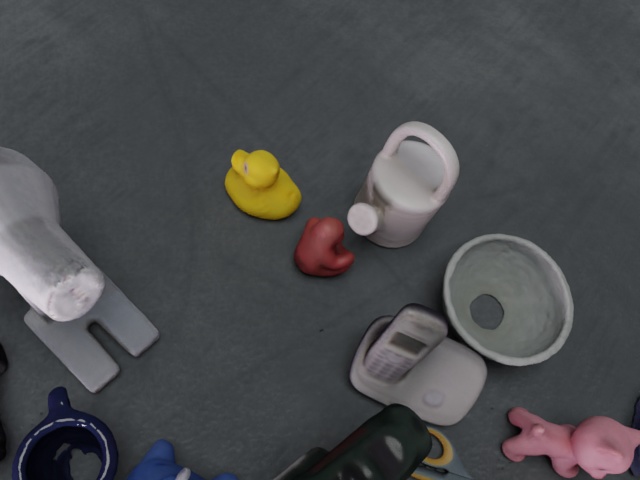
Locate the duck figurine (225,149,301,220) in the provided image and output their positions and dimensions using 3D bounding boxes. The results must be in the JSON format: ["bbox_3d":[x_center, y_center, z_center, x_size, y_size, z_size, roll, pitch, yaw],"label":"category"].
[{"bbox_3d":[-0.070,-0.077,0.726,0.104,0.086,0.077,29,66,3],"label":"duck figurine"}]

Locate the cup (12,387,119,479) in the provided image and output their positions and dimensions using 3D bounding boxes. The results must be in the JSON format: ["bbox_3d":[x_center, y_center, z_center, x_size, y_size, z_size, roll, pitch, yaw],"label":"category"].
[{"bbox_3d":[-0.245,0.210,0.570,0.092,0.095,0.117,-13,70,-15],"label":"cup"}]

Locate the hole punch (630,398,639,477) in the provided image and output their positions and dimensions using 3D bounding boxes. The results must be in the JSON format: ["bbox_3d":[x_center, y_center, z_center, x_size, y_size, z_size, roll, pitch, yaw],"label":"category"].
[{"bbox_3d":[0.436,0.240,0.680,0.101,0.091,0.109,25,66,1],"label":"hole punch"}]

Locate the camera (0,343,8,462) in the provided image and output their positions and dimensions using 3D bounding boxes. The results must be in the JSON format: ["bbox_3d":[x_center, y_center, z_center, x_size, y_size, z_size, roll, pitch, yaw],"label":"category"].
[{"bbox_3d":[-0.380,0.171,0.559,0.143,0.101,0.136,-25,74,-18],"label":"camera"}]

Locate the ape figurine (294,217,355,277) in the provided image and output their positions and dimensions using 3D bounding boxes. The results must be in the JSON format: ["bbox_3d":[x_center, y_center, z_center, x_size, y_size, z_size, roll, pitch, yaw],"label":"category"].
[{"bbox_3d":[0.006,0.003,0.703,0.076,0.092,0.077,-18,72,-16],"label":"ape figurine"}]

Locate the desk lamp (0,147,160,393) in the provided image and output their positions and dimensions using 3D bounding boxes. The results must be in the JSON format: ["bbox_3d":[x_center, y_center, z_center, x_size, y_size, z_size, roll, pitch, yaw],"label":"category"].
[{"bbox_3d":[-0.270,0.032,0.575,0.203,0.213,0.118,42,67,9],"label":"desk lamp"}]

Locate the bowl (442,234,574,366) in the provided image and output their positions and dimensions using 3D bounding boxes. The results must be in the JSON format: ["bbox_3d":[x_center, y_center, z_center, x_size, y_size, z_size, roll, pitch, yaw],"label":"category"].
[{"bbox_3d":[0.222,0.081,0.718,0.167,0.074,0.167,4,67,-8],"label":"bowl"}]

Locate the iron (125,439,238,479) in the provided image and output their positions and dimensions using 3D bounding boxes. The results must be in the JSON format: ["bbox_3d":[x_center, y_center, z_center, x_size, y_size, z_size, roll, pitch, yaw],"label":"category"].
[{"bbox_3d":[-0.173,0.318,0.512,0.118,0.141,0.258,25,66,2],"label":"iron"}]

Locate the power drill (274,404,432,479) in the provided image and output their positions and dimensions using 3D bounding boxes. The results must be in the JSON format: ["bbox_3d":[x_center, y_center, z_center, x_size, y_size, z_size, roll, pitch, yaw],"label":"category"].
[{"bbox_3d":[-0.003,0.247,0.535,0.230,0.208,0.075,-35,77,-21],"label":"power drill"}]

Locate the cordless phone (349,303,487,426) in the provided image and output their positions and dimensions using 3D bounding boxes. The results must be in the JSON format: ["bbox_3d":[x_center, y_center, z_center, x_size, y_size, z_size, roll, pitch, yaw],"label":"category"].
[{"bbox_3d":[0.119,0.130,0.618,0.147,0.185,0.094,21,66,-1],"label":"cordless phone"}]

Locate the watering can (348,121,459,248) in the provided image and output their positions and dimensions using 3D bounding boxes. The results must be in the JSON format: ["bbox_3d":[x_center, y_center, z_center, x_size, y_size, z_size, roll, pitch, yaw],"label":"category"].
[{"bbox_3d":[0.105,-0.065,0.692,0.101,0.194,0.173,25,66,2],"label":"watering can"}]

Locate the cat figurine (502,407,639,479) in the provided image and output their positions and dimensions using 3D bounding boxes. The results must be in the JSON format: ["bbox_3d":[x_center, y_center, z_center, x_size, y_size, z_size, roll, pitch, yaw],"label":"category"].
[{"bbox_3d":[0.289,0.227,0.645,0.128,0.117,0.067,16,66,-3],"label":"cat figurine"}]
